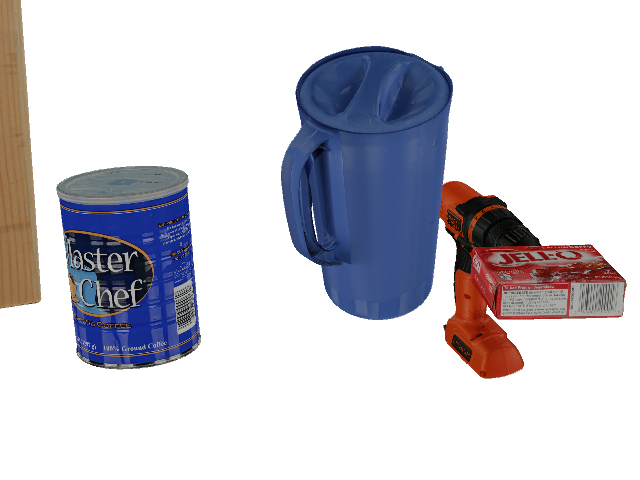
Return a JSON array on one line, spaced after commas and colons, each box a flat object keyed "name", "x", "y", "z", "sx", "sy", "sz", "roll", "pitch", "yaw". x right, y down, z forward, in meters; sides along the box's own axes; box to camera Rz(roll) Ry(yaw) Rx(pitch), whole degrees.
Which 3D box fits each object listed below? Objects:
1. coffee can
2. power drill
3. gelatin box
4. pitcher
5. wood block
[{"name": "coffee can", "x": -0.152, "y": 0.019, "z": 0.858, "sx": 0.103, "sy": 0.140, "sz": 0.103, "roll": -3, "pitch": 16, "yaw": 1}, {"name": "power drill", "x": 0.176, "y": 0.046, "z": 1.116, "sx": 0.057, "sy": 0.188, "sz": 0.184, "roll": -11, "pitch": 25, "yaw": -15}, {"name": "gelatin box", "x": 0.154, "y": 0.027, "z": 0.730, "sx": 0.089, "sy": 0.030, "sz": 0.073, "roll": -1, "pitch": 18, "yaw": -4}, {"name": "pitcher", "x": 0.043, "y": -0.039, "z": 0.973, "sx": 0.149, "sy": 0.243, "sz": 0.145, "roll": -4, "pitch": 41, "yaw": 0}, {"name": "wood block", "x": -0.219, "y": -0.068, "z": 0.613, "sx": 0.090, "sy": 0.206, "sz": 0.090, "roll": -8, "pitch": 27, "yaw": -23}]
